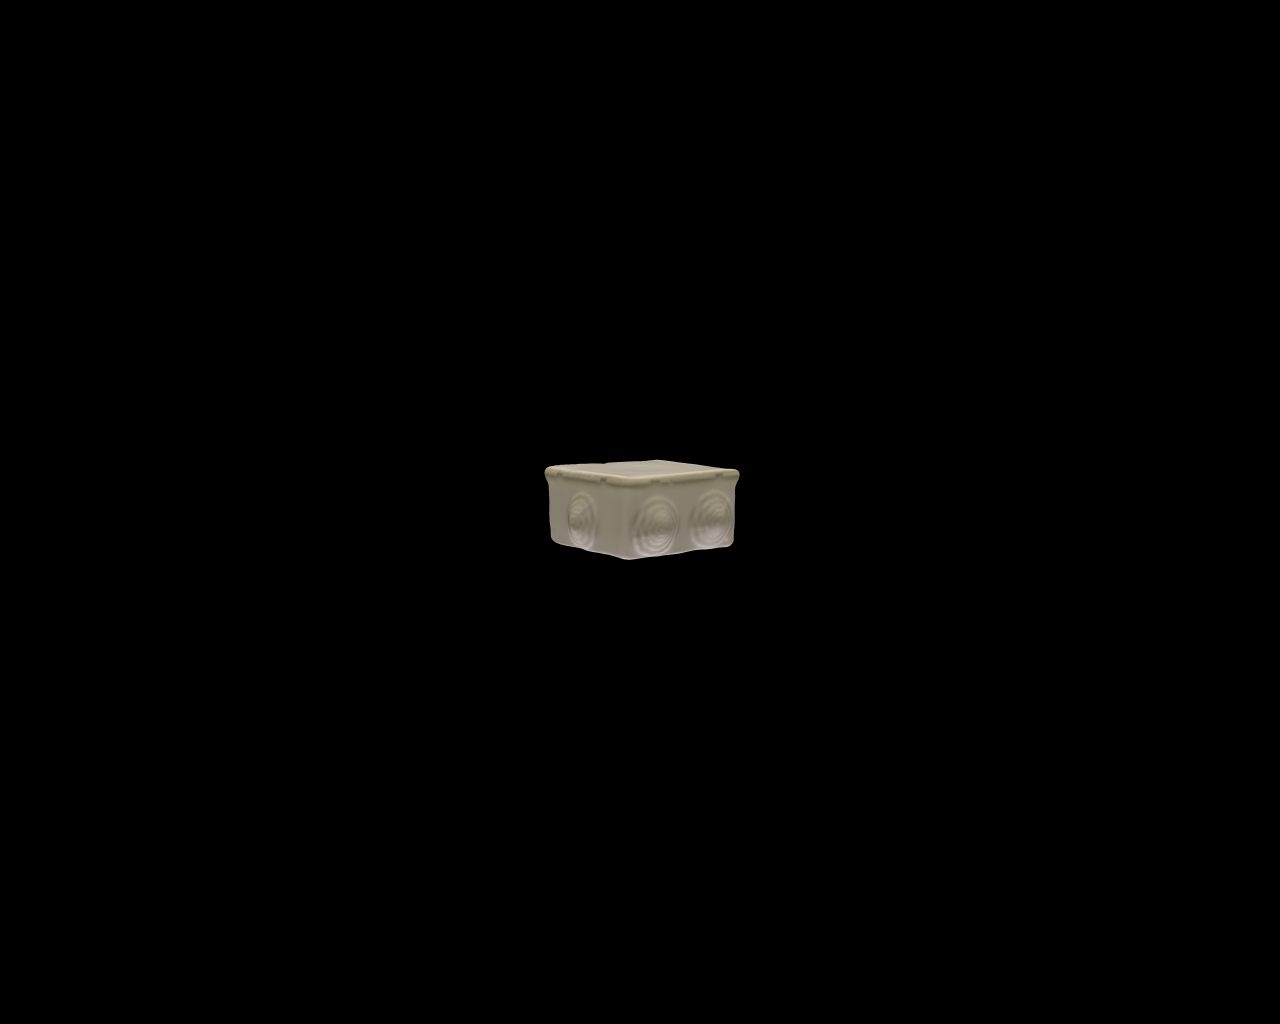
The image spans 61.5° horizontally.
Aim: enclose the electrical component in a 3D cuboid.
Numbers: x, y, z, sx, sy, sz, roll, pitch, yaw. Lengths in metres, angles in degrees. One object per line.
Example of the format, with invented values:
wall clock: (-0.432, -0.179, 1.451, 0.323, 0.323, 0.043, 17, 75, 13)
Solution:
electrical component: (0.001, -0.003, 0.650, 0.100, 0.048, 0.100, -6, 10, -36)
